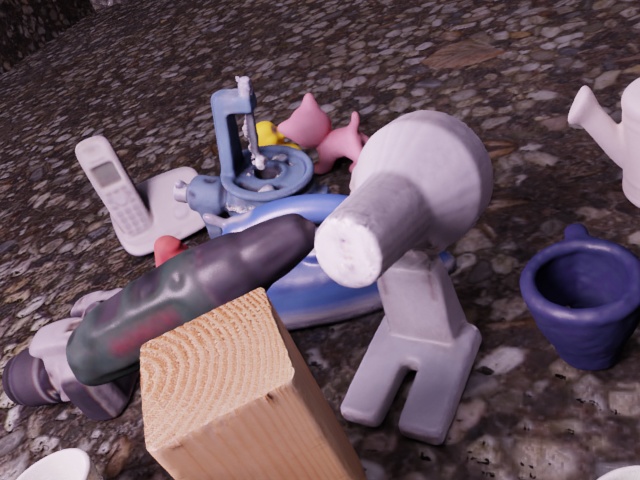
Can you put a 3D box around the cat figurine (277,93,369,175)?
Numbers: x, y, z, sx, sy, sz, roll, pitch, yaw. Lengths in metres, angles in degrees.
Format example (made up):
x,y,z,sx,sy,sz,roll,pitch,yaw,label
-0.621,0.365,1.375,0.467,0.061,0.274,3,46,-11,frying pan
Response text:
x,y,z,sx,sy,sz,roll,pitch,yaw,label
0.009,-0.160,0.845,0.127,0.118,0.067,0,42,29,cat figurine

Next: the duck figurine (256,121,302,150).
x,y,z,sx,sy,sz,roll,pitch,yaw,label
-0.084,-0.143,0.902,0.105,0.086,0.077,-34,37,-14,duck figurine

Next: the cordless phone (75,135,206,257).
x,y,z,sx,sy,sz,roll,pitch,yaw,label
-0.251,-0.079,0.828,0.147,0.185,0.094,-26,36,-3,cordless phone

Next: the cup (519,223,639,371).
x,y,z,sx,sy,sz,roll,pitch,yaw,label
0.218,0.052,0.476,0.091,0.095,0.118,-7,39,22,cup

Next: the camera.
x,y,z,sx,sy,sz,roll,pitch,yaw,label
-0.284,0.128,0.654,0.136,0.101,0.143,-14,37,13,camera

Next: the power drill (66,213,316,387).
x,y,z,sx,sy,sz,roll,pitch,yaw,label
-0.082,0.092,0.494,0.229,0.209,0.075,-20,36,5,power drill

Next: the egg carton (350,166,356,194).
x,y,z,sx,sy,sz,roll,pitch,yaw,label
0.109,-0.067,0.712,0.150,0.070,0.107,-12,37,16,egg carton

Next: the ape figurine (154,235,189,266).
x,y,z,sx,sy,sz,roll,pitch,yaw,label
-0.178,0.034,0.722,0.076,0.092,0.078,-6,39,23,ape figurine

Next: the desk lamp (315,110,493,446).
x,y,z,sx,sy,sz,roll,pitch,yaw,label
0.075,0.024,0.490,0.117,0.214,0.203,3,43,32,desk lamp

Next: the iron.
x,y,z,sx,sy,sz,roll,pitch,yaw,label
0.006,0.002,0.618,0.257,0.142,0.118,-13,37,15,iron

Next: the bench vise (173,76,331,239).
x,y,z,sx,sy,sz,roll,pitch,yaw,label
-0.108,-0.089,0.731,0.207,0.220,0.121,-19,36,6,bench vise

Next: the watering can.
x,y,z,sx,sy,sz,roll,pitch,yaw,label
0.338,-0.126,0.552,0.172,0.194,0.101,-16,36,11,watering can
